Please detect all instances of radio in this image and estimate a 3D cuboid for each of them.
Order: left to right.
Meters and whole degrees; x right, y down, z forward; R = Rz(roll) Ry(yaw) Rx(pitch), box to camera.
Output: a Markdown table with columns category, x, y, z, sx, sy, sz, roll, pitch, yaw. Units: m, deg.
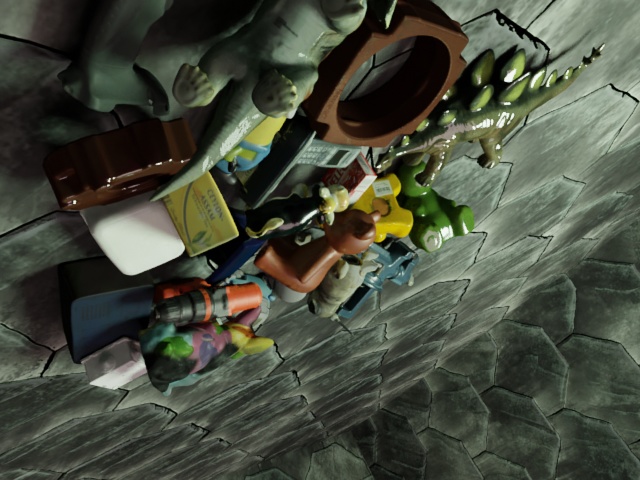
| category | x | y | z | sx | sy | sz | roll | pitch | yaw |
| --- | --- | --- | --- | --- | --- | --- | --- | --- | --- |
| radio | -0.359 | 0.117 | 0.905 | 0.131 | 0.073 | 0.229 | -13 | 151 | -31 |

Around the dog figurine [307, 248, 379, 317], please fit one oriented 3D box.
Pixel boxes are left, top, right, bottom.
| category | x | y | z | sx | sy | sz | roll | pitch | yaw |
| --- | --- | --- | --- | --- | --- | --- | --- | --- | --- |
| dog figurine | 0.025 | 0.099 | 1.103 | 0.190 | 0.121 | 0.172 | -63 | 163 | 20 |

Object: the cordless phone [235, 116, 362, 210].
| category | x | y | z | sx | sy | sz | roll | pitch | yaw |
| --- | --- | --- | --- | --- | --- | --- | --- | --- | --- |
| cordless phone | -0.029 | -0.114 | 0.815 | 0.184 | 0.089 | 0.146 | -1 | 142 | -50 |

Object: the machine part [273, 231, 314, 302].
| category | x | y | z | sx | sy | sz | roll | pitch | yaw |
| --- | --- | --- | --- | --- | --- | --- | --- | --- | --- |
| machine part | -0.053 | 0.057 | 1.093 | 0.079 | 0.079 | 0.243 | -18 | 153 | -21 |

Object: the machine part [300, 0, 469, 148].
| category | x | y | z | sx | sy | sz | roll | pitch | yaw |
| --- | --- | --- | --- | --- | --- | --- | --- | --- | --- |
| machine part | 0.080 | -0.225 | 0.722 | 0.201 | 0.087 | 0.201 | -3 | 145 | -41 |

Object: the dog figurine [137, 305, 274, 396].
| category | x | y | z | sx | sy | sz | roll | pitch | yaw |
| --- | --- | --- | --- | --- | --- | --- | --- | --- | --- |
| dog figurine | -0.197 | 0.182 | 0.962 | 0.219 | 0.108 | 0.191 | -20 | 159 | -14 |

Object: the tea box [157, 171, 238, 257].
| category | x | y | z | sx | sy | sz | roll | pitch | yaw |
| --- | --- | --- | --- | --- | --- | --- | --- | --- | --- |
| tea box | -0.159 | -0.036 | 0.725 | 0.068 | 0.098 | 0.170 | -25 | -173 | -6 |

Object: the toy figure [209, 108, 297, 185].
| category | x | y | z | sx | sy | sz | roll | pitch | yaw |
| --- | --- | --- | --- | --- | --- | --- | --- | --- | --- |
| toy figure | -0.092 | -0.152 | 0.688 | 0.089 | 0.082 | 0.180 | 1 | 143 | -47 |

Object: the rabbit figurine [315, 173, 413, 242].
| category | x | y | z | sx | sy | sz | roll | pitch | yaw |
| --- | --- | --- | --- | --- | --- | --- | --- | --- | --- |
| rabbit figurine | 0.077 | -0.031 | 1.031 | 0.162 | 0.122 | 0.173 | -22 | 171 | -19 |

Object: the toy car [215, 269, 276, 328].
| category | x | y | z | sx | sy | sz | roll | pitch | yaw |
| --- | --- | --- | --- | --- | --- | --- | --- | --- | --- |
| toy car | -0.153 | 0.127 | 1.091 | 0.109 | 0.103 | 0.161 | -35 | 155 | 9 |

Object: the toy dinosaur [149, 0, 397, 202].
| category | x | y | z | sx | sy | sz | roll | pitch | yaw |
| --- | --- | --- | --- | --- | --- | --- | --- | --- | --- |
| toy dinosaur | -0.026 | -0.204 | 0.551 | 0.405 | 0.131 | 0.192 | -40 | -179 | 20 |

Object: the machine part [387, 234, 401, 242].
| category | x | y | z | sx | sy | sz | roll | pitch | yaw |
| --- | --- | --- | --- | --- | --- | --- | --- | --- | --- |
| machine part | 0.146 | -0.032 | 1.177 | 0.084 | 0.039 | 0.138 | -49 | 146 | 18 |

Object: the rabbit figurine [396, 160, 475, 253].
| category | x | y | z | sx | sy | sz | roll | pitch | yaw |
| --- | --- | --- | --- | --- | --- | --- | --- | --- | --- |
| rabbit figurine | 0.204 | -0.082 | 1.044 | 0.121 | 0.170 | 0.159 | -25 | -166 | -5 |

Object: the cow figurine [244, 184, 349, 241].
| category | x | y | z | sx | sy | sz | roll | pitch | yaw |
| --- | --- | --- | --- | --- | --- | --- | --- | --- | --- |
| cow figurine | -0.034 | -0.046 | 0.834 | 0.167 | 0.068 | 0.098 | -17 | -168 | 2 |

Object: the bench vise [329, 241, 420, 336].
| category | x | y | z | sx | sy | sz | roll | pitch | yaw |
| --- | --- | --- | --- | --- | --- | --- | --- | --- | --- |
| bench vise | 0.112 | 0.097 | 1.252 | 0.240 | 0.129 | 0.223 | -53 | 141 | 8 |

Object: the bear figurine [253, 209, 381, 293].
| category | x | y | z | sx | sy | sz | roll | pitch | yaw |
| --- | --- | --- | --- | --- | --- | --- | --- | --- | --- |
| bear figurine | 0.001 | 0.000 | 0.911 | 0.196 | 0.132 | 0.120 | -45 | -173 | 28 |

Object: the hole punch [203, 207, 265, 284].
| category | x | y | z | sx | sy | sz | roll | pitch | yaw |
| --- | --- | --- | --- | --- | --- | --- | --- | --- | --- |
| hole punch | -0.147 | 0.013 | 0.917 | 0.142 | 0.092 | 0.115 | -45 | 153 | 22 |

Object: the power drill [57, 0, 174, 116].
| category | x | y | z | sx | sy | sz | roll | pitch | yaw |
| --- | --- | --- | --- | --- | --- | --- | --- | --- | --- |
| power drill | -0.153 | -0.219 | 0.513 | 0.232 | 0.086 | 0.207 | -10 | 152 | -42 |

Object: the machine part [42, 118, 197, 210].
| category | x | y | z | sx | sy | sz | roll | pitch | yaw |
| --- | --- | --- | --- | --- | --- | --- | --- | --- | --- |
| machine part | -0.224 | -0.084 | 0.625 | 0.179 | 0.056 | 0.179 | -21 | -177 | 1 |

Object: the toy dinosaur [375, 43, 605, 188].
| category | x | y | z | sx | sy | sz | roll | pitch | yaw |
| --- | --- | --- | --- | --- | --- | --- | --- | --- | --- |
| toy dinosaur | 0.290 | -0.219 | 0.922 | 0.471 | 0.105 | 0.198 | -25 | 150 | -19 |
